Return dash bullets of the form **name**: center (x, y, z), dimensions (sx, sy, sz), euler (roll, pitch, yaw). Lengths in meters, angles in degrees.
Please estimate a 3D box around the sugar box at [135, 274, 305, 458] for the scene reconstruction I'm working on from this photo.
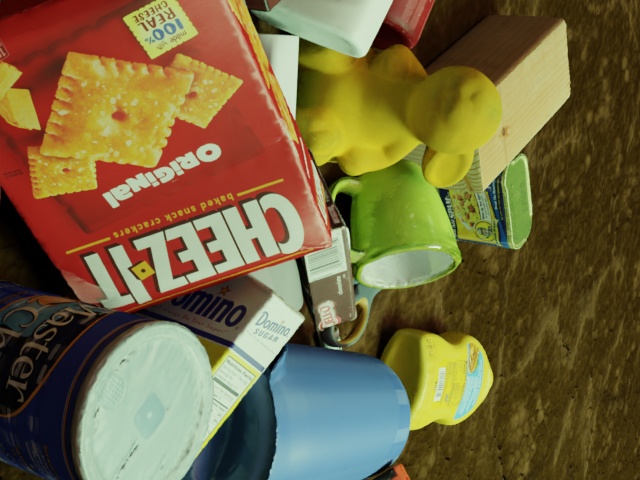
- **sugar box**: center (-0.099, 0.091, 0.676), dimensions (0.176, 0.093, 0.048), euler (-54, 136, -6)

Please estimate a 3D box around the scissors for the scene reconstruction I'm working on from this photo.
- **scissors**: center (0.043, 0.023, 0.976), dimensions (0.201, 0.016, 0.096), euler (-50, 124, -51)

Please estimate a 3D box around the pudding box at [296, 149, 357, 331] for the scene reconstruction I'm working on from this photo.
- **pudding box**: center (-0.005, 0.001, 0.819), dimensions (0.039, 0.090, 0.113), euler (-16, 140, -9)

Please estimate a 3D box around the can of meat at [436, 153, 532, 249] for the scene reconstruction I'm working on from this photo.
- **can of meat**: center (0.164, -0.043, 1.076), dimensions (0.057, 0.084, 0.102), euler (-42, 130, -42)

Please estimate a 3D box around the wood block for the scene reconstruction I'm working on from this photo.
- **wood block**: center (0.162, -0.139, 1.043), dimensions (0.205, 0.090, 0.091), euler (-43, 133, -42)

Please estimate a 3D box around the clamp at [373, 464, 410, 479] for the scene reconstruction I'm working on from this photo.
- **clamp**: center (0.006, 0.245, 0.892), dimensions (0.120, 0.039, 0.172), euler (-12, 149, -52)

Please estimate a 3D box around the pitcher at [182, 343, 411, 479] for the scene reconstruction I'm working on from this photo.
- **pitcher**: center (-0.034, 0.146, 0.816), dimensions (0.242, 0.149, 0.145), euler (12, 73, -59)

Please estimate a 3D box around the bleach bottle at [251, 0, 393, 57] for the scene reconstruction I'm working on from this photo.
- **bleach bottle**: center (0.039, -0.267, 0.783), dimensions (0.068, 0.102, 0.251), euler (34, 79, -80)

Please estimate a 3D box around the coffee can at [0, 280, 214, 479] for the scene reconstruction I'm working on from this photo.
- **coffee can**: center (-0.146, 0.084, 0.608), dimensions (0.102, 0.141, 0.103), euler (-19, 113, -52)

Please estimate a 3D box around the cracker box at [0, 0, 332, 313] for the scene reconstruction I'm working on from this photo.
- **cracker box**: center (-0.102, -0.063, 0.610), dimensions (0.072, 0.164, 0.213), euler (-99, 169, -50)

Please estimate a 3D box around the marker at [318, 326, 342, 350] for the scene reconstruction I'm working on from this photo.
- **marker**: center (0.017, 0.132, 0.966), dimensions (0.020, 0.020, 0.121), euler (-41, 130, -43)

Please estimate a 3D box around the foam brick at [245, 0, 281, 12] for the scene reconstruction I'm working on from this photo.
- **foam brick**: center (-0.060, -0.192, 0.715), dimensions (0.053, 0.078, 0.051), euler (-55, 147, -35)

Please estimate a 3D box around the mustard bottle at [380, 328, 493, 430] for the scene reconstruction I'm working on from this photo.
- **mustard bottle**: center (0.128, 0.142, 1.095), dimensions (0.191, 0.058, 0.096), euler (10, 90, -56)

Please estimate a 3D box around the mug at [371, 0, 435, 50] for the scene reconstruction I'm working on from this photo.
- **mug**: center (0.044, -0.211, 0.867), dimensions (0.117, 0.093, 0.081), euler (24, 82, -23)

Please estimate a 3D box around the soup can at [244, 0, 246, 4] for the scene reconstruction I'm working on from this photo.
- **soup can**: center (-0.101, -0.127, 0.684), dimensions (0.102, 0.069, 0.068), euler (-52, 137, -34)
